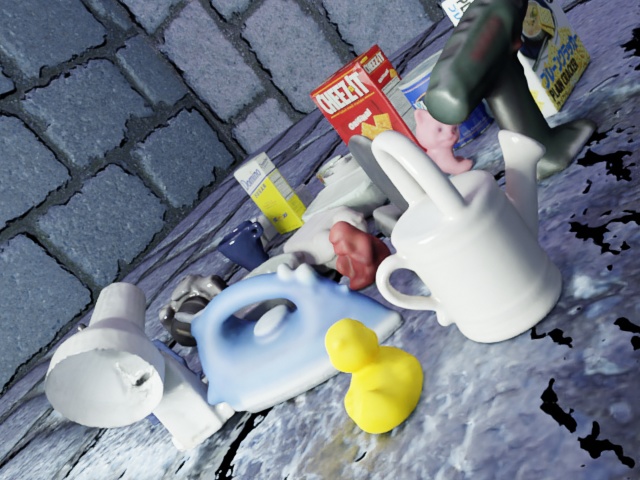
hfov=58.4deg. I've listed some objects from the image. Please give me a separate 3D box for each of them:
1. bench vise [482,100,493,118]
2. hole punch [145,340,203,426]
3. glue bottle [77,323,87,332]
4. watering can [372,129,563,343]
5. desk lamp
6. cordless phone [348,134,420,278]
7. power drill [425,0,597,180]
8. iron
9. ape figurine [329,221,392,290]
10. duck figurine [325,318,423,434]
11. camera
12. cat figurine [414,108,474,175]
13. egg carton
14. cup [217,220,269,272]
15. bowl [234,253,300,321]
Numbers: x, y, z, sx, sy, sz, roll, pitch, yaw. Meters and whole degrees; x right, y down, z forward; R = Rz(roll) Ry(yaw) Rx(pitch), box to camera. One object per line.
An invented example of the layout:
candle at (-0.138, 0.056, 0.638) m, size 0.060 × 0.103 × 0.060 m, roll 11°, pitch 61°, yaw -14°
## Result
bench vise at (0.274, -0.324, 0.920) m, size 0.121 × 0.220 × 0.207 m, roll -31°, pitch 18°, yaw 28°
hole punch at (-0.255, 0.216, 0.887) m, size 0.109 × 0.091 × 0.101 m, roll -47°, pitch 17°, yaw -24°
glue bottle at (-0.351, 0.208, 0.980) m, size 0.078 × 0.173 × 0.037 m, roll -49°, pitch 18°, yaw -29°
watering can at (0.116, -0.020, 0.486) m, size 0.173 × 0.194 × 0.100 m, roll -46°, pitch 17°, yaw -21°
desk lamp at (-0.207, 0.159, 0.701) m, size 0.118 × 0.214 × 0.203 m, roll -36°, pitch 16°, yaw 12°
cordless phone at (0.092, -0.051, 0.644) m, size 0.094 × 0.185 × 0.147 m, roll -41°, pitch 16°, yaw -4°
power drill at (0.225, -0.184, 0.662) m, size 0.230 × 0.209 × 0.075 m, roll -47°, pitch 17°, yaw -24°
iron at (-0.048, 0.091, 0.655) m, size 0.257 × 0.141 × 0.119 m, roll -31°, pitch 18°, yaw 29°
ape figurine at (0.046, 0.014, 0.747) m, size 0.076 × 0.092 × 0.077 m, roll -42°, pitch 16°, yaw -6°
duck figurine at (0.039, 0.110, 0.505) m, size 0.077 × 0.086 × 0.104 m, roll -36°, pitch 16°, yaw 14°
camera at (-0.244, 0.137, 1.065) m, size 0.143 × 0.101 × 0.137 m, roll -34°, pitch 16°, yaw 20°
cat figurine at (0.164, -0.140, 0.855) m, size 0.128 × 0.118 × 0.067 m, roll -38°, pitch 16°, yaw 6°
egg carton at (0.008, 0.003, 0.909) m, size 0.107 × 0.069 × 0.150 m, roll -47°, pitch 17°, yaw -26°
cup at (-0.140, 0.015, 1.174) m, size 0.117 × 0.095 × 0.092 m, roll -29°, pitch 19°, yaw 35°
bowl at (-0.081, 0.099, 0.840) m, size 0.167 × 0.075 × 0.167 m, roll -36°, pitch 16°, yaw 12°
